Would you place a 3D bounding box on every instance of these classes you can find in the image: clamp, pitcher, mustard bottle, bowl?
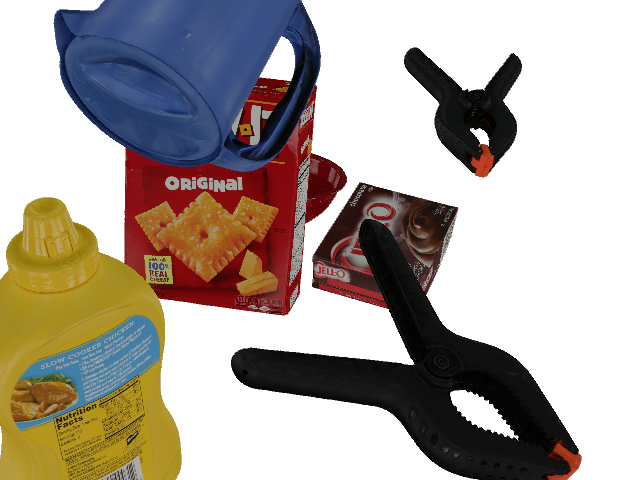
[{"bbox_3d":[0.138,-0.133,1.042,0.120,0.039,0.171,5,45,4],"label":"clamp"},{"bbox_3d":[-0.074,-0.178,0.818,0.145,0.242,0.149,14,-32,25],"label":"pitcher"},{"bbox_3d":[-0.121,0.063,0.525,0.096,0.192,0.058,-25,42,-30],"label":"mustard bottle"},{"bbox_3d":[-0.051,-0.060,1.307,0.162,0.055,0.162,5,26,-3],"label":"bowl"},{"bbox_3d":[0.059,0.088,0.657,0.210,0.036,0.164,40,50,16],"label":"clamp"}]

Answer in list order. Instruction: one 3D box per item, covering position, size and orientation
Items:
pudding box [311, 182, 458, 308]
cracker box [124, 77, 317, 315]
[{"bbox_3d":[0.053,0.005,0.873,0.090,0.039,0.113,16,39,15],"label":"pudding box"},{"bbox_3d":[-0.097,-0.045,0.998,0.164,0.214,0.072,8,22,8],"label":"cracker box"}]
